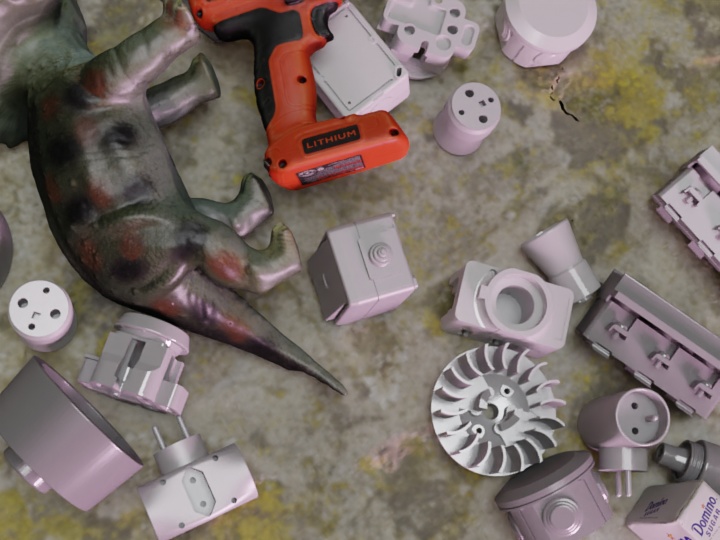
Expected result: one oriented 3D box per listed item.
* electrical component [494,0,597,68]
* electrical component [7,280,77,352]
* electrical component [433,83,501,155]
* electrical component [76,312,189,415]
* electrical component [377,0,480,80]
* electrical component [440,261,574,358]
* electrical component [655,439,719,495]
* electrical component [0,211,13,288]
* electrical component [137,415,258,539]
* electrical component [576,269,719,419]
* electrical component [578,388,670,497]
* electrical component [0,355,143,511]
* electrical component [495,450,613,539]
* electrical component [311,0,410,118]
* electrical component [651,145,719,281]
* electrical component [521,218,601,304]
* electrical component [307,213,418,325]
[{"bbox_3d":[0.157,-0.215,0.918,0.080,0.051,0.080,2,76,-10],"label":"electrical component"},{"bbox_3d":[-0.231,0.033,0.782,0.045,0.055,0.045,2,76,-10],"label":"electrical component"},{"bbox_3d":[0.088,-0.124,0.881,0.045,0.055,0.045,2,76,-10],"label":"electrical component"},{"bbox_3d":[-0.159,0.067,0.785,0.078,0.058,0.057,14,71,12],"label":"electrical component"},{"bbox_3d":[0.052,-0.192,0.890,0.078,0.057,0.058,19,74,-6],"label":"electrical component"},{"bbox_3d":[0.117,0.031,0.848,0.089,0.055,0.050,16,74,-6],"label":"electrical component"},{"bbox_3d":[0.266,0.155,0.853,0.062,0.043,0.043,20,74,-4],"label":"electrical component"},{"bbox_3d":[-0.311,-0.021,0.778,0.108,0.060,0.108,3,76,-10],"label":"electrical component"},{"bbox_3d":[-0.125,0.145,0.781,0.077,0.043,0.079,-23,82,-15],"label":"electrical component"},{"bbox_3d":[0.239,0.060,0.859,0.121,0.078,0.063,34,95,-1],"label":"electrical component"},{"bbox_3d":[0.203,0.134,0.828,0.044,0.077,0.079,5,76,-9],"label":"electrical component"},{"bbox_3d":[-0.209,0.118,0.741,0.108,0.108,0.060,45,79,2],"label":"electrical component"},{"bbox_3d":[0.146,0.173,0.808,0.080,0.080,0.051,-27,88,-16],"label":"electrical component"},{"bbox_3d":[-0.011,-0.165,0.868,0.062,0.061,0.096,-37,79,-2],"label":"electrical component"},{"bbox_3d":[0.306,-0.036,0.895,0.063,0.079,0.121,-42,87,5],"label":"electrical component"},{"bbox_3d":[0.166,-0.003,0.874,0.044,0.044,0.065,-31,89,-16],"label":"electrical component"},{"bbox_3d":[0.000,0.000,0.812,0.061,0.096,0.061,-15,80,-13],"label":"electrical component"}]
